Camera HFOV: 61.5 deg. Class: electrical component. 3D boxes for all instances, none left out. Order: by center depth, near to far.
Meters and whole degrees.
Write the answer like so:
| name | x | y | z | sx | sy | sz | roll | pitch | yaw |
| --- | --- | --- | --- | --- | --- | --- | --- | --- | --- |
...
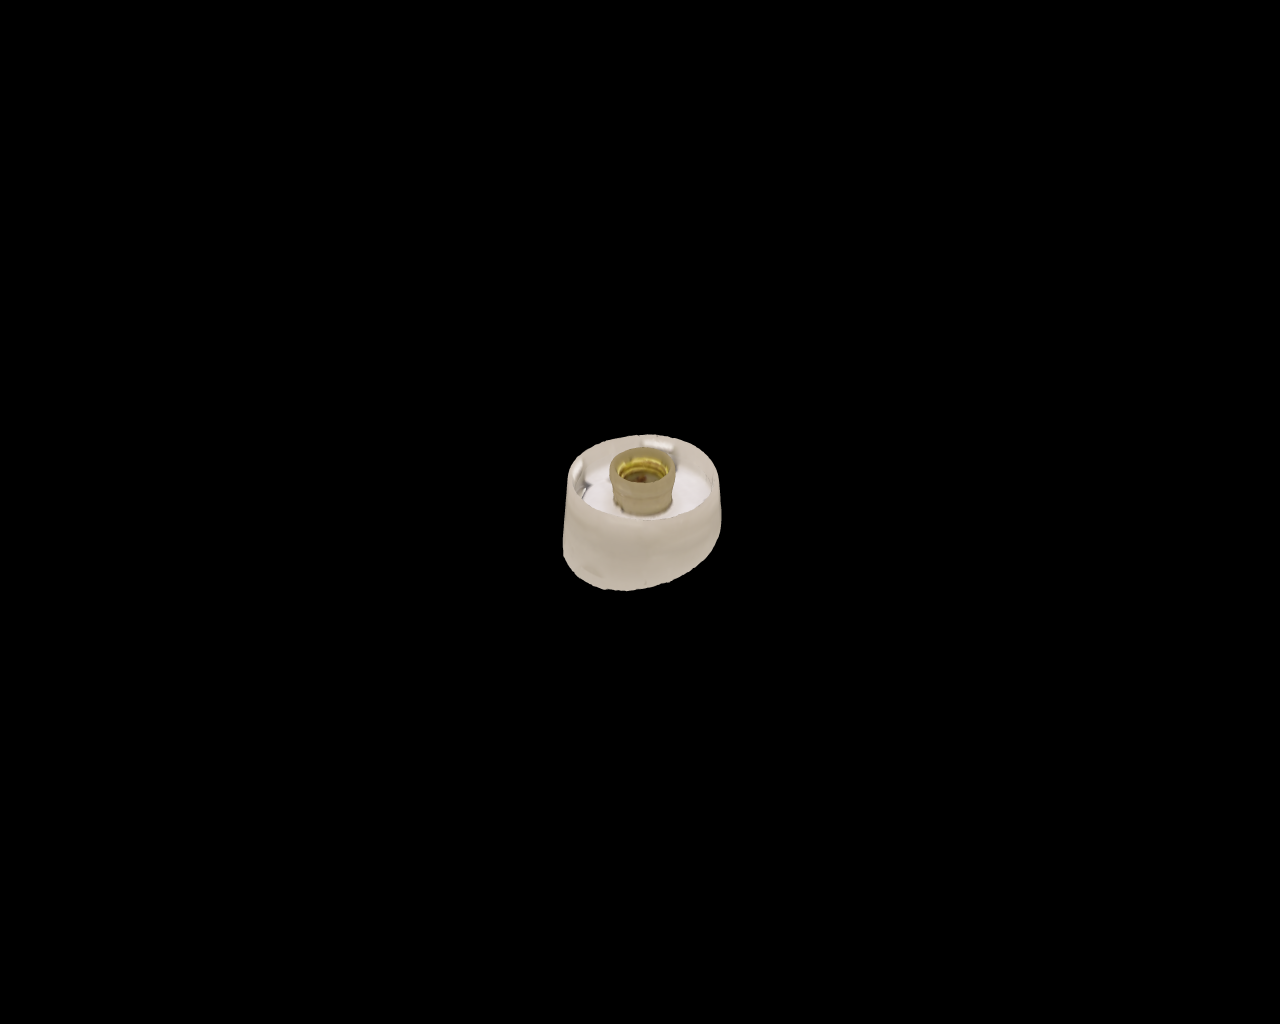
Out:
| name | x | y | z | sx | sy | sz | roll | pitch | yaw |
| --- | --- | --- | --- | --- | --- | --- | --- | --- | --- |
| electrical component | 0.001 | -0.003 | 0.650 | 0.099 | 0.064 | 0.099 | 0 | 37 | 0 |
